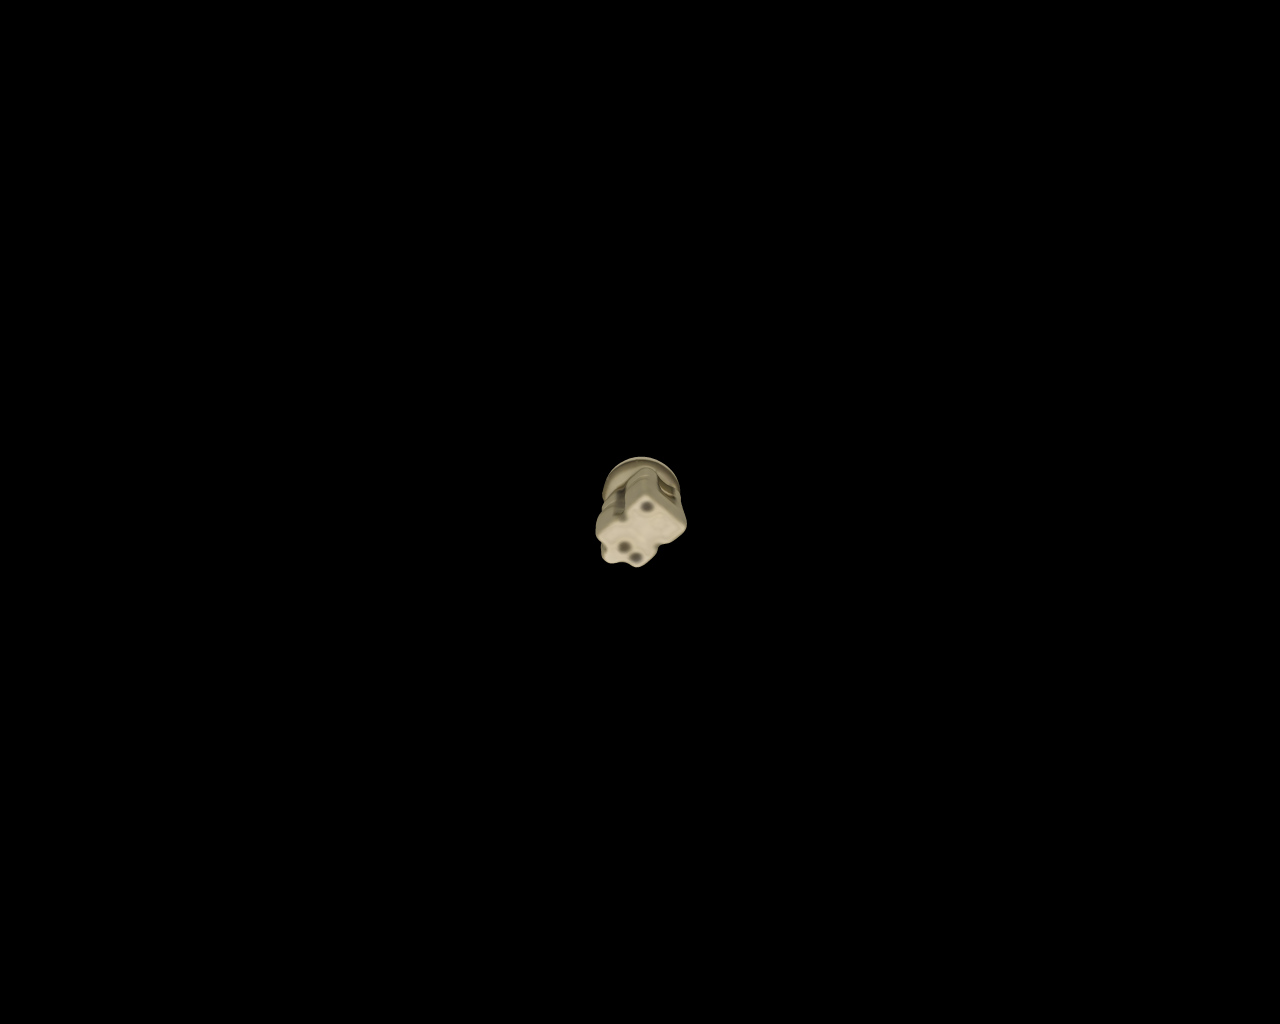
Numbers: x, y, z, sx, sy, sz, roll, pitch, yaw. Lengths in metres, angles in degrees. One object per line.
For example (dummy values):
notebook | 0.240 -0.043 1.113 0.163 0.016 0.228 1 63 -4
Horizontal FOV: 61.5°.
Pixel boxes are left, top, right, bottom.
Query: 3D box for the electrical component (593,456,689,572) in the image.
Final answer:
electrical component | 0.001 -0.003 0.650 0.066 0.048 0.055 -39 24 22
